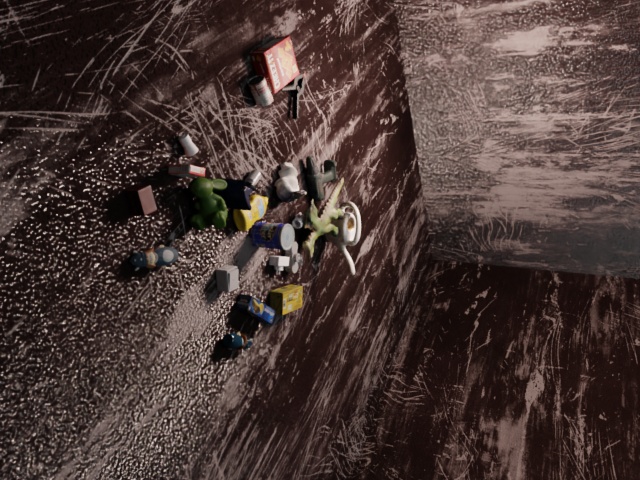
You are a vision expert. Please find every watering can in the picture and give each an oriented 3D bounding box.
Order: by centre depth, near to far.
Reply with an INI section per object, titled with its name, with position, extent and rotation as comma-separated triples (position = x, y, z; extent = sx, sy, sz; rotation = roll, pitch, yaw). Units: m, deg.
[watering can]
position = 0.104, -0.014, 2.488
extent = 0.104, 0.225, 0.347
rotation = 2, 93, -44

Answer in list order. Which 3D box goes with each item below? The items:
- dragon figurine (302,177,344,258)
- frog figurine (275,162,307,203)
[dragon figurine]
position = 0.007, -0.118, 2.340
extent = 0.241, 0.122, 0.412
rotation = 27, 77, -67
[frog figurine]
position = -0.139, -0.240, 2.142
extent = 0.138, 0.121, 0.161
rotation = -17, 72, -53
